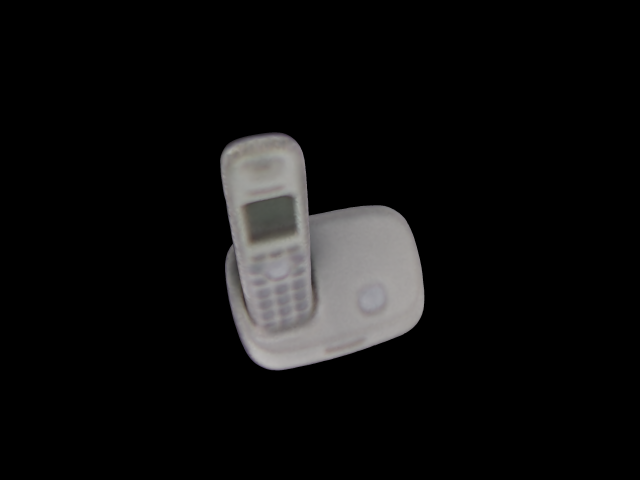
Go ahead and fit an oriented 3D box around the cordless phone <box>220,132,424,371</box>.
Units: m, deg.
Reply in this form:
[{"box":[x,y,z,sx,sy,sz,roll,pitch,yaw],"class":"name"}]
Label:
[{"box":[0.004,0.001,0.400,0.148,0.185,0.094,-16,50,-13],"class":"cordless phone"}]
